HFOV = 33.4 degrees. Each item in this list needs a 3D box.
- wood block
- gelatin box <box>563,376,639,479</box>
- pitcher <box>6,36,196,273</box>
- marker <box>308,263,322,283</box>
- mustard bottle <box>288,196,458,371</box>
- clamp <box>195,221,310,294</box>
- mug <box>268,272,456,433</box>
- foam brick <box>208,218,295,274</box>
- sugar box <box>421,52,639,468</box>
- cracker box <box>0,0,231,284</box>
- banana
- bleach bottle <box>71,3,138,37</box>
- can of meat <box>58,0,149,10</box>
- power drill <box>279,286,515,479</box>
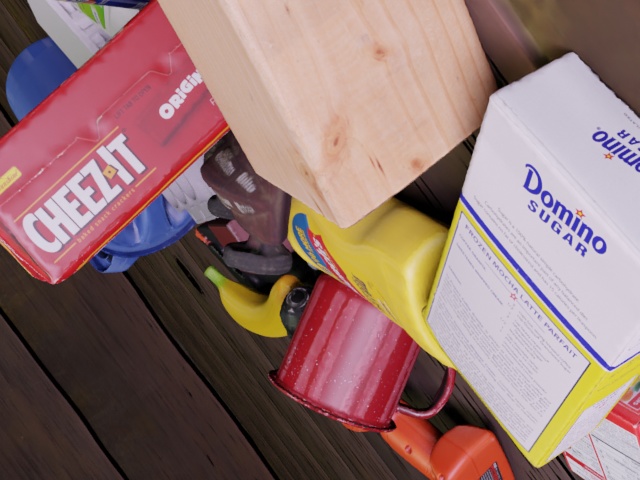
[{"bbox_3d":[-0.018,-0.120,0.412,0.091,0.090,0.206,33,157,56],"label":"wood block"},{"bbox_3d":[0.148,0.096,0.526,0.073,0.030,0.089,31,154,54],"label":"gelatin box"},{"bbox_3d":[-0.222,-0.093,1.056,0.243,0.149,0.145,47,171,38],"label":"pitcher"},{"bbox_3d":[-0.005,0.001,0.822,0.020,0.020,0.121,46,165,28],"label":"marker"},{"bbox_3d":[0.029,0.003,0.626,0.096,0.058,0.192,51,171,-35],"label":"mustard bottle"},{"bbox_3d":[-0.051,0.028,1.003,0.210,0.036,0.164,40,160,32],"label":"clamp"},{"bbox_3d":[0.034,0.076,0.709,0.117,0.081,0.093,23,-176,8],"label":"mug"},{"bbox_3d":[-0.052,-0.008,0.880,0.051,0.053,0.078,55,165,-11],"label":"foam brick"},{"bbox_3d":[0.094,0.017,0.427,0.093,0.048,0.176,53,157,22],"label":"sugar box"},{"bbox_3d":[-0.111,-0.057,0.568,0.072,0.164,0.214,47,167,-14],"label":"cracker box"},{"bbox_3d":[-0.049,0.057,0.927,0.069,0.037,0.198,42,163,-20],"label":"banana"},{"bbox_3d":[-0.158,-0.193,0.758,0.251,0.068,0.102,45,166,22],"label":"bleach bottle"},{"bbox_3d":[-0.144,-0.180,0.642,0.102,0.057,0.083,38,-156,24],"label":"can of meat"},{"bbox_3d":[0.055,0.126,0.812,0.188,0.057,0.184,37,166,39],"label":"power drill"}]
